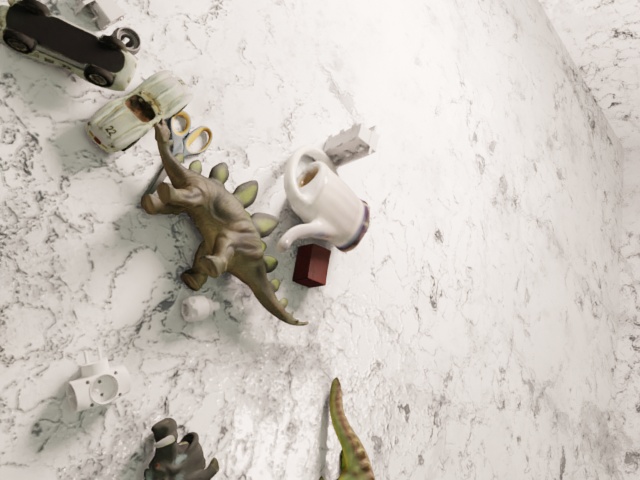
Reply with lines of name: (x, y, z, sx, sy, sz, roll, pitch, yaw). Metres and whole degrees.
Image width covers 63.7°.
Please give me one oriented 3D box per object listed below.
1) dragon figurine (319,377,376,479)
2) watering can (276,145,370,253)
dragon figurine: (0.099, 0.476, 0.950, 0.122, 0.241, 0.413, 2, 81, -39)
watering can: (0.003, -0.053, 1.054, 0.221, 0.103, 0.356, 40, 37, -27)
